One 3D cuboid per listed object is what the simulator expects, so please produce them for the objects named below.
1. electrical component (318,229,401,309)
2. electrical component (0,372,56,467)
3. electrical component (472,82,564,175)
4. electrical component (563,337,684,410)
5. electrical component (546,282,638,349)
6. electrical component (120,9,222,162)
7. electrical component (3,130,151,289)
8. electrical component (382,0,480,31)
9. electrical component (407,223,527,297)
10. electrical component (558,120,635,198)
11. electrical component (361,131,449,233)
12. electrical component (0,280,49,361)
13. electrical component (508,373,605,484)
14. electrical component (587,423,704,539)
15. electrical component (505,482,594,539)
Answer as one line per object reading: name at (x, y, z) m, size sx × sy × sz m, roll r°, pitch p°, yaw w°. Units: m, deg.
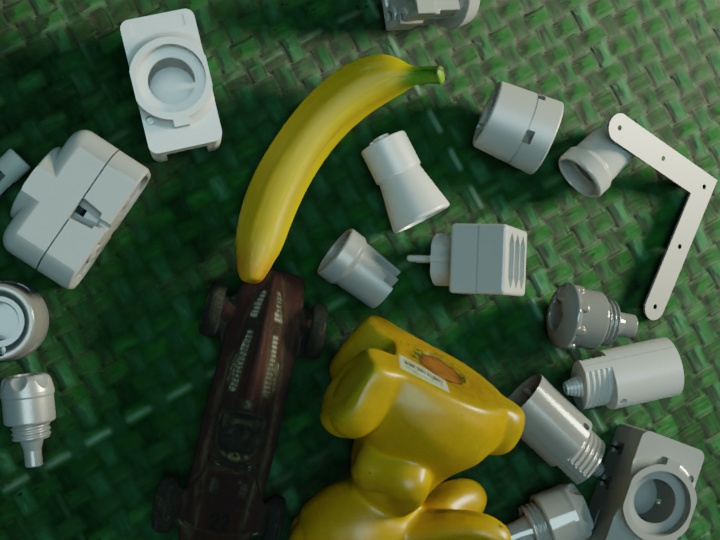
electrical component at (0.000, 0.000, 0.751) m, size 0.046 × 0.040 × 0.040 m, roll 37°, pitch 84°, yaw -11°
electrical component at (-0.220, 0.100, 0.717) m, size 0.035 × 0.035 × 0.061 m, roll -5°, pitch 92°, yaw -9°
electrical component at (0.111, -0.102, 0.762) m, size 0.047 × 0.055 × 0.055 m, roll 22°, pitch 86°, yaw -4°
electrical component at (0.186, 0.077, 0.774) m, size 0.081 × 0.043 × 0.043 m, roll -11°, pitch 90°, yaw -8°
electrical component at (0.168, 0.036, 0.773) m, size 0.062 × 0.048 × 0.048 m, roll 9°, pitch 87°, yaw -15°
electrical component at (-0.127, -0.124, 0.725) m, size 0.050 × 0.056 × 0.089 m, roll -14°, pitch 91°, yaw -9°
electrical component at (-0.191, -0.042, 0.715) m, size 0.059 × 0.054 × 0.095 m, roll 34°, pitch 84°, yaw -6°
electrical component at (0.050, -0.192, 0.753) m, size 0.055 × 0.066 × 0.048 m, roll -9°, pitch 90°, yaw -28°
electrical component at (0.072, -0.007, 0.753) m, size 0.077 × 0.066 × 0.047 m, roll 2°, pitch 88°, yaw 21°
electrical component at (0.174, -0.081, 0.779) m, size 0.046 × 0.040 × 0.040 m, roll -43°, pitch 95°, yaw -12°
electrical component at (0.029, -0.064, 0.756) m, size 0.044 × 0.044 × 0.065 m, roll -27°, pitch 88°, yaw -8°
electrical component at (-0.237, 0.034, 0.710) m, size 0.055 × 0.047 × 0.055 m, roll 0°, pitch 89°, yaw -9°
electrical component at (0.143, 0.117, 0.767) m, size 0.081 × 0.043 × 0.043 m, roll 43°, pitch 83°, yaw -5°
electrical component at (0.203, 0.162, 0.769) m, size 0.050 × 0.056 × 0.089 m, roll 21°, pitch 86°, yaw -8°
electrical component at (0.131, 0.180, 0.764) m, size 0.062 × 0.043 × 0.043 m, roll -20°, pitch 92°, yaw -7°
